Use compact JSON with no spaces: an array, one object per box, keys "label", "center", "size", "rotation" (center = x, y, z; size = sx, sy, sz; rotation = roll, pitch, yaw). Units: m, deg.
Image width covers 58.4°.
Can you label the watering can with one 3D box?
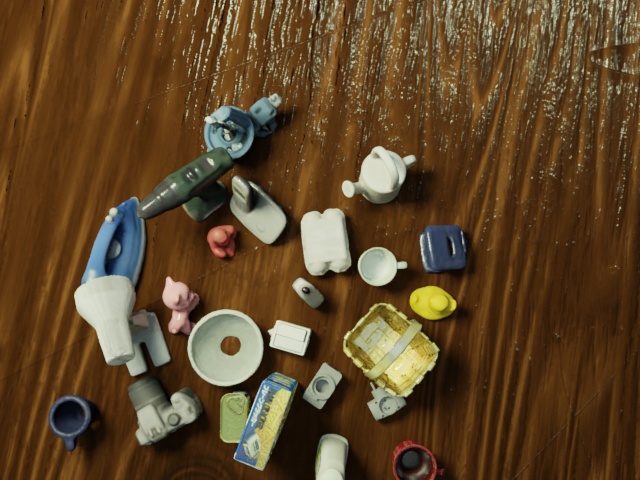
[{"label":"watering can","center":[0.135,-0.144,1.277],"size":[0.101,0.194,0.173],"rotation":[41,84,6]}]

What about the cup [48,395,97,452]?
[{"label":"cup","center":[-0.531,0.397,1.258],"size":[0.091,0.095,0.118],"rotation":[-5,82,0]}]

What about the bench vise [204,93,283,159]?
[{"label":"bench vise","center":[-0.186,-0.276,1.288],"size":[0.121,0.220,0.207],"rotation":[34,84,6]}]

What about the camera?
[{"label":"camera","center":[-0.353,0.363,1.257],"size":[0.143,0.101,0.137],"rotation":[-29,82,-3]}]

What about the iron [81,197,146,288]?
[{"label":"iron","center":[-0.471,0.013,1.289],"size":[0.118,0.141,0.258],"rotation":[11,82,3]}]

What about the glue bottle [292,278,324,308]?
[{"label":"glue bottle","center":[-0.029,0.113,1.253],"size":[0.078,0.173,0.037],"rotation":[41,84,6]}]

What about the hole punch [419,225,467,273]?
[{"label":"hole punch","center":[0.284,0.017,1.304],"size":[0.101,0.091,0.109],"rotation":[-8,82,0]}]

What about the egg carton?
[{"label":"egg carton","center":[0.012,0.005,1.320],"size":[0.107,0.069,0.150],"rotation":[-9,82,0]}]

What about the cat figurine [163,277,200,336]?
[{"label":"cat figurine","center":[-0.316,0.149,1.279],"size":[0.067,0.118,0.128],"rotation":[3,82,2]}]

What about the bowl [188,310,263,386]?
[{"label":"bowl","center":[-0.205,0.240,1.286],"size":[0.167,0.075,0.167],"rotation":[0,82,1]}]

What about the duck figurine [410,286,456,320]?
[{"label":"duck figurine","center":[0.257,0.141,1.289],"size":[0.104,0.086,0.077],"rotation":[10,82,2]}]

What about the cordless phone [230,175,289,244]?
[{"label":"cordless phone","center":[-0.141,-0.073,1.275],"size":[0.147,0.185,0.094],"rotation":[41,84,6]}]

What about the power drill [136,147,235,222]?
[{"label":"power drill","center":[-0.282,-0.107,1.270],"size":[0.230,0.208,0.075],"rotation":[-41,83,-5]}]

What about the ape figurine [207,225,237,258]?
[{"label":"ape figurine","center":[-0.225,-0.003,1.313],"size":[0.076,0.092,0.078],"rotation":[40,84,6]}]

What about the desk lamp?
[{"label":"desk lamp","center":[-0.419,0.187,1.227],"size":[0.118,0.213,0.203],"rotation":[-23,82,-2]}]
